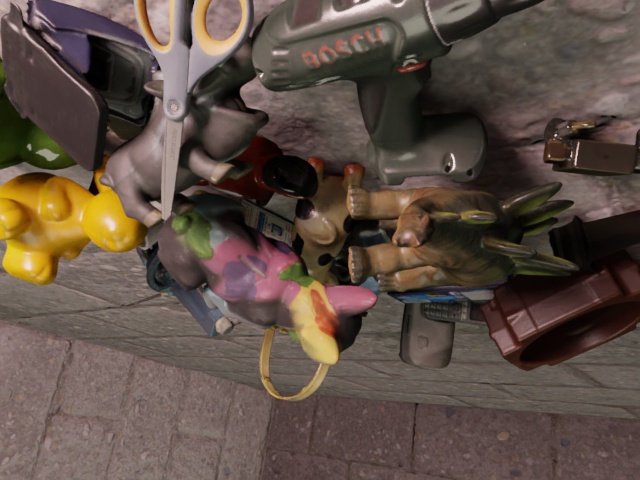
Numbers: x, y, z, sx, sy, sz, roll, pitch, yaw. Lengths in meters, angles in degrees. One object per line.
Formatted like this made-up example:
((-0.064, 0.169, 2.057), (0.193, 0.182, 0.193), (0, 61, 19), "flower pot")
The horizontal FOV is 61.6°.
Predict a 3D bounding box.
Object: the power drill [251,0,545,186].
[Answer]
((0.079, -0.121, 0.410), (0.232, 0.086, 0.207), (-2, 160, 24), "power drill")

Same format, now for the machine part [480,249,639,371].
((0.336, 0.093, 0.733), (0.201, 0.087, 0.201), (-32, 146, 20), "machine part")

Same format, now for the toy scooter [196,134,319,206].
((-0.090, -0.082, 0.582), (0.184, 0.075, 0.135), (19, 180, -2), "toy scooter")

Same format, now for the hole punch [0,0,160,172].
((-0.210, -0.143, 0.478), (0.116, 0.092, 0.142), (41, 147, -3), "hole punch")

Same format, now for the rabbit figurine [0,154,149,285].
((-0.272, -0.023, 0.629), (0.173, 0.162, 0.121), (3, 123, 18), "rabbit figurine")

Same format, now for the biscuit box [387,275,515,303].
((0.203, 0.059, 0.829), (0.203, 0.063, 0.059), (-8, 154, 38), "biscuit box")

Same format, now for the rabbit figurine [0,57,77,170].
((-0.337, -0.109, 0.571), (0.159, 0.121, 0.170), (-3, 170, 38), "rabbit figurine")

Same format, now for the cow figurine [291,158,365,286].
((-0.001, -0.002, 0.675), (0.085, 0.127, 0.194), (14, 156, -4), "cow figurine")

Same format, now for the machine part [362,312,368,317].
((-0.022, 0.140, 1.109), (0.243, 0.079, 0.079), (4, 158, 13), "machine part")

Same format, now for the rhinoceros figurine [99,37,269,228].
((-0.111, -0.094, 0.468), (0.190, 0.112, 0.073), (-38, 179, 23), "rhinoceros figurine")

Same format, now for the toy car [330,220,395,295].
((0.071, 0.026, 0.767), (0.103, 0.109, 0.161), (-13, 161, -42), "toy car")

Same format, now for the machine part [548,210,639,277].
((0.333, -0.005, 0.611), (0.139, 0.084, 0.039), (-20, 129, 36), "machine part")

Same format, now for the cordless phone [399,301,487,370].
((0.240, 0.162, 0.955), (0.184, 0.146, 0.088), (3, 165, 23), "cordless phone")

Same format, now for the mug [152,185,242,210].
((-0.148, -0.050, 0.657), (0.107, 0.081, 0.109), (5, 119, -6), "mug")

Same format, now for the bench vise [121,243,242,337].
((-0.208, 0.064, 0.832), (0.129, 0.241, 0.223), (-21, 147, -38), "bench vise")

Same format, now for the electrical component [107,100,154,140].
((-0.210, -0.132, 0.575), (0.094, 0.021, 0.063), (3, 157, 17), "electrical component")

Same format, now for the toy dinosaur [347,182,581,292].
((0.154, 0.004, 0.557), (0.199, 0.105, 0.471), (0, 179, 20), "toy dinosaur")

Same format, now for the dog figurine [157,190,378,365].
((-0.051, 0.045, 0.572), (0.219, 0.108, 0.191), (21, 158, 39), "dog figurine")

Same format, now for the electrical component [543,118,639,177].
((0.254, -0.082, 0.487), (0.102, 0.045, 0.078), (8, -173, 11), "electrical component")
